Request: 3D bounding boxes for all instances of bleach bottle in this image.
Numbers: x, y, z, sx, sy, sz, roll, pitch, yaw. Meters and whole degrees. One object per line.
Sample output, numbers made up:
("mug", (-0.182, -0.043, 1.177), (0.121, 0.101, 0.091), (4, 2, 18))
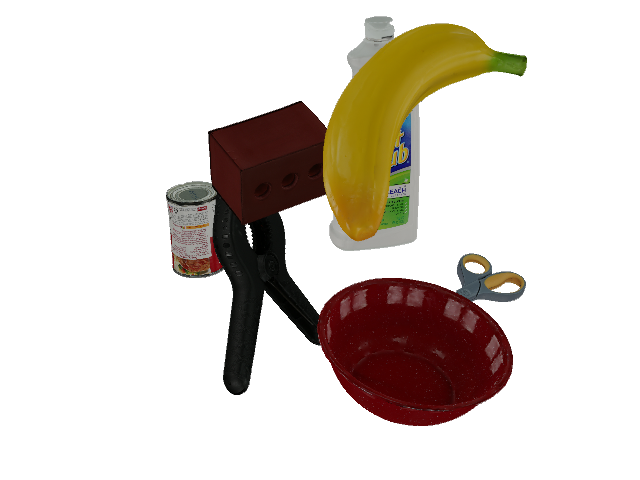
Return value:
("bleach bottle", (0.057, -0.116, 1.165), (0.102, 0.251, 0.068), (-6, 25, -9))

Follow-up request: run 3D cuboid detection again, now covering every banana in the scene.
("banana", (0.046, -0.073, 0.581), (0.070, 0.037, 0.197), (25, 48, 21))

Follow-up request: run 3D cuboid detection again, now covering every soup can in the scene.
("soup can", (-0.154, -0.014, 1.318), (0.068, 0.102, 0.068), (-2, 26, 1))

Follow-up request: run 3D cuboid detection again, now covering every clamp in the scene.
("clamp", (-0.054, 0.030, 1.030), (0.036, 0.210, 0.164), (-10, 0, 32))

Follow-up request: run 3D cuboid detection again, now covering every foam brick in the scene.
("foam brick", (-0.034, -0.056, 0.762), (0.078, 0.053, 0.051), (-22, 47, -23))

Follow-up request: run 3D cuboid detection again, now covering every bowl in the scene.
("bowl", (0.073, 0.101, 0.879), (0.162, 0.055, 0.162), (7, 35, -5))

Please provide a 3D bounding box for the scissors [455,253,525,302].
("scissors", (0.165, 0.055, 1.291), (0.201, 0.016, 0.096), (-8, 39, -36))
